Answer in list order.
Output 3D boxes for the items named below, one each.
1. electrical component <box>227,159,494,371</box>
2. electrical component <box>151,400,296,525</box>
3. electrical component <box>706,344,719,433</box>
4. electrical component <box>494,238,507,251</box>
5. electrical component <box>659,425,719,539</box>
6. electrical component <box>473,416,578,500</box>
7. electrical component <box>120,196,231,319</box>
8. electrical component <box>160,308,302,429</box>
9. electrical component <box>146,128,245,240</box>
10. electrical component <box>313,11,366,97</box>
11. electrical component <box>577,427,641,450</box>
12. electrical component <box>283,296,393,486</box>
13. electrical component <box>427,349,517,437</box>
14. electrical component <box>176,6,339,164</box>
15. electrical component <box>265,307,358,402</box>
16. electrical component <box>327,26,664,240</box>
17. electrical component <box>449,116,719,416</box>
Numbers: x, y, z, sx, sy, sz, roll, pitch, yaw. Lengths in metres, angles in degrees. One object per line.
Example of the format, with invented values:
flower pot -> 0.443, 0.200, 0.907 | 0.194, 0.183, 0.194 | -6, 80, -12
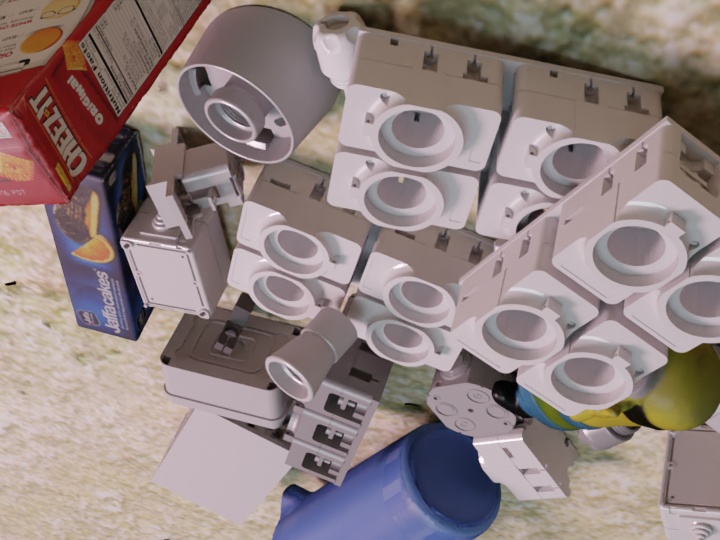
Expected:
electrical component -> 0.000, 0.000, 0.809 | 0.186, 0.060, 0.105 | 22, 141, 1
electrical component -> -0.127, 0.173, 1.066 | 0.105, 0.060, 0.186 | 28, 141, -7
electrical component -> 0.261, 0.085, 0.790 | 0.047, 0.055, 0.055 | 33, 140, -7
electrical component -> 0.121, -0.002, 0.764 | 0.043, 0.043, 0.062 | 1, 138, 24
electrical component -> 0.275, 0.178, 0.855 | 0.062, 0.096, 0.061 | 0, 136, 25
electrical component -> 0.140, 0.154, 0.927 | 0.056, 0.050, 0.089 | -13, 129, 36
electrical component -> -0.144, -0.018, 0.856 | 0.062, 0.061, 0.096 | 9, 139, 16
electrical component -> -0.110, 0.085, 0.944 | 0.113, 0.078, 0.057 | 12, 137, 12
electrical component -> -0.117, -0.067, 0.783 | 0.064, 0.081, 0.042 | -13, 133, 6
electrical component -> -0.009, -0.132, 0.684 | 0.035, 0.035, 0.061 | 6, 140, 19
electrical component -> 0.205, 0.117, 0.860 | 0.043, 0.043, 0.062 | 37, 138, -17
electrical component -> -0.017, 0.103, 0.912 | 0.062, 0.089, 0.150 | 21, 141, 1
electrical component -> 0.096, 0.095, 0.880 | 0.080, 0.051, 0.080 | 13, 140, 11
electrical component -> -0.070, -0.121, 0.721 | 0.099, 0.064, 0.099 | 24, 152, 14
electrical component -> -0.032, 0.059, 0.789 | 0.044, 0.065, 0.044 | 30, 147, 22
electrical component -> 0.080, -0.072, 0.664 | 0.186, 0.060, 0.105 | 11, 141, -2
electrical component -> 0.151, 0.010, 0.640 | 0.105, 0.060, 0.186 | 33, 136, -15
